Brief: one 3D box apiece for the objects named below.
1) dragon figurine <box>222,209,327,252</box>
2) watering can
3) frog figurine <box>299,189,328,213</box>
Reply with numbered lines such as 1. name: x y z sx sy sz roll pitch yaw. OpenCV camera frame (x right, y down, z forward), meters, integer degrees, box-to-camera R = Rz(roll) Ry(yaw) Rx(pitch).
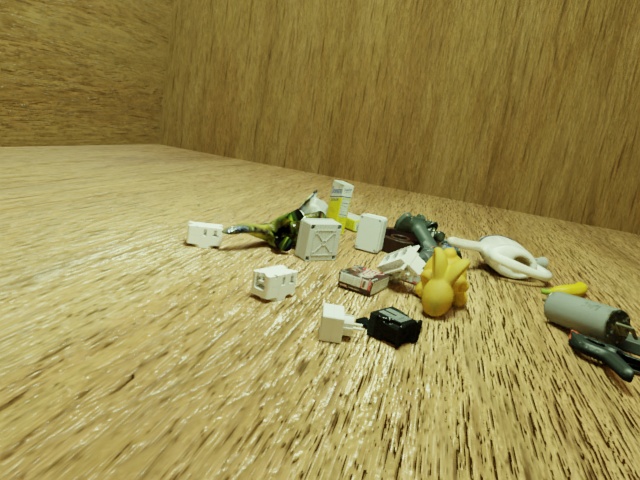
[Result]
1. dragon figurine: -0.136 -0.026 1.522 0.410 0.122 0.242 3 -3 -33
2. watering can: 0.538 0.038 1.583 0.347 0.103 0.226 22 13 -2
3. frog figurine: 0.006 -0.096 1.900 0.159 0.122 0.138 45 4 -2
